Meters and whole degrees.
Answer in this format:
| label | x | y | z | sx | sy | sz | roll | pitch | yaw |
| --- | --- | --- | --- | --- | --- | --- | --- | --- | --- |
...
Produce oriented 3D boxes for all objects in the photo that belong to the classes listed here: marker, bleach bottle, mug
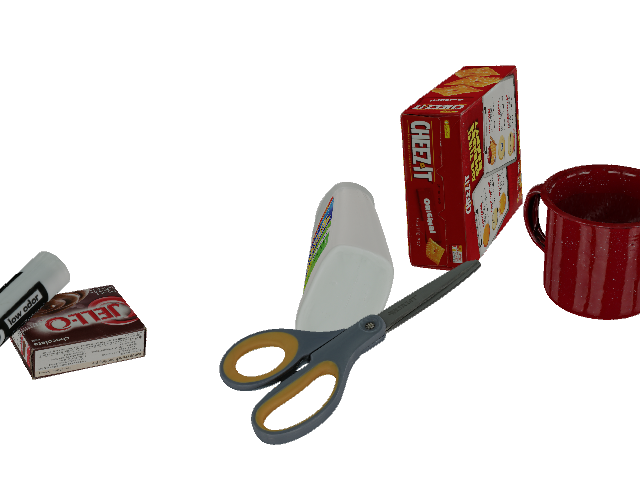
| label | x | y | z | sx | sy | sz | roll | pitch | yaw |
| --- | --- | --- | --- | --- | --- | --- | --- | --- | --- |
| marker | -0.150 | 0.047 | 0.445 | 0.020 | 0.020 | 0.121 | 0 | 36 | 38 |
| bleach bottle | 0.020 | 0.010 | 1.005 | 0.068 | 0.103 | 0.251 | 20 | 17 | -7 |
| mug | 0.192 | -0.002 | 0.763 | 0.093 | 0.081 | 0.117 | -27 | 37 | -35 |

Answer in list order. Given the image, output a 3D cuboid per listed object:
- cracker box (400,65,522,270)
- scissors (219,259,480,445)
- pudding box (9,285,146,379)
| label | x | y | z | sx | sy | sz | roll | pitch | yaw |
| --- | --- | --- | --- | --- | --- | --- | --- | --- | --- |
| cracker box | 0.152 | -0.083 | 1.124 | 0.072 | 0.164 | 0.213 | 4 | 22 | 25 |
| scissors | 0.014 | 0.058 | 0.720 | 0.096 | 0.016 | 0.201 | 25 | 52 | 31 |
| pudding box | -0.233 | 0.085 | 1.014 | 0.113 | 0.039 | 0.090 | -12 | 30 | -29 |
